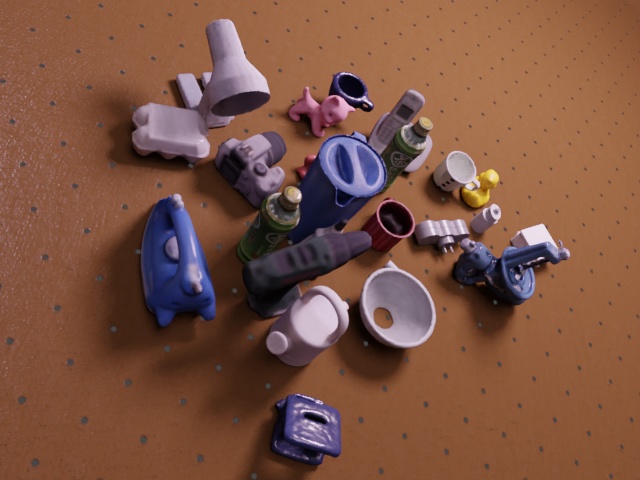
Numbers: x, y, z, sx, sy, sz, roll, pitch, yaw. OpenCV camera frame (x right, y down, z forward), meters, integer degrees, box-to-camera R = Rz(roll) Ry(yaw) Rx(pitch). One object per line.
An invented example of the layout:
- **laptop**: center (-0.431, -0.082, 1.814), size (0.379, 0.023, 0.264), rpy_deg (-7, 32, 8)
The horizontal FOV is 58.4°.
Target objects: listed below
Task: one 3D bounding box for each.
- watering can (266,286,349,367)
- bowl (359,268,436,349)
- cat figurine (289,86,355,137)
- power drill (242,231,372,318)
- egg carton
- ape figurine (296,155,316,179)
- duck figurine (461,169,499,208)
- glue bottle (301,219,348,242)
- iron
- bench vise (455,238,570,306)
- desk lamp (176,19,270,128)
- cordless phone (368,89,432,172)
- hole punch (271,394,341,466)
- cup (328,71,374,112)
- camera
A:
- **watering can**: center (-0.015, 0.149, 0.987), size (0.101, 0.193, 0.173), rpy_deg (39, 53, -1)
- **bowl**: center (0.143, 0.145, 1.144), size (0.168, 0.074, 0.167), rpy_deg (12, 58, -20)
- **cat figurine**: center (0.009, -0.301, 1.304), size (0.128, 0.117, 0.067), rpy_deg (32, 53, -7)
- **power drill**: center (-0.041, 0.060, 1.016), size (0.230, 0.208, 0.075), rpy_deg (-15, 70, -32)
- **egg carton**: center (-0.293, -0.210, 1.130), size (0.151, 0.069, 0.107), rpy_deg (4, 61, -25)
- **ape figurine**: center (-0.002, -0.153, 1.229), size (0.076, 0.092, 0.078), rpy_deg (20, 56, -15)
- **duck figurine**: center (0.407, -0.136, 1.430), size (0.077, 0.086, 0.105), rpy_deg (40, 53, -1)
- **glue bottle**: center (0.010, 0.004, 1.096), size (0.078, 0.173, 0.037), rpy_deg (9, 59, -22)
- **iron**: center (-0.243, 0.010, 0.985), size (0.119, 0.141, 0.258), rpy_deg (-5, 65, -29)
- **bench vise**: center (0.410, 0.056, 1.238), size (0.208, 0.219, 0.121), rpy_deg (14, 57, -19)
- **desk lamp**: center (-0.199, -0.316, 1.148), size (0.118, 0.213, 0.203), rpy_deg (-14, 70, -32)
- **cordless phone**: center (0.209, -0.256, 1.337), size (0.148, 0.184, 0.094), rpy_deg (27, 54, -11)
- **hole punch**: center (-0.019, 0.311, 0.957), size (0.109, 0.091, 0.101), rpy_deg (22, 55, -14)
- **cup**: center (0.066, -0.329, 1.362), size (0.118, 0.094, 0.092), rpy_deg (37, 53, -3)
- **camera**: center (-0.118, -0.163, 1.172), size (0.143, 0.100, 0.137), rpy_deg (47, 53, 4)
